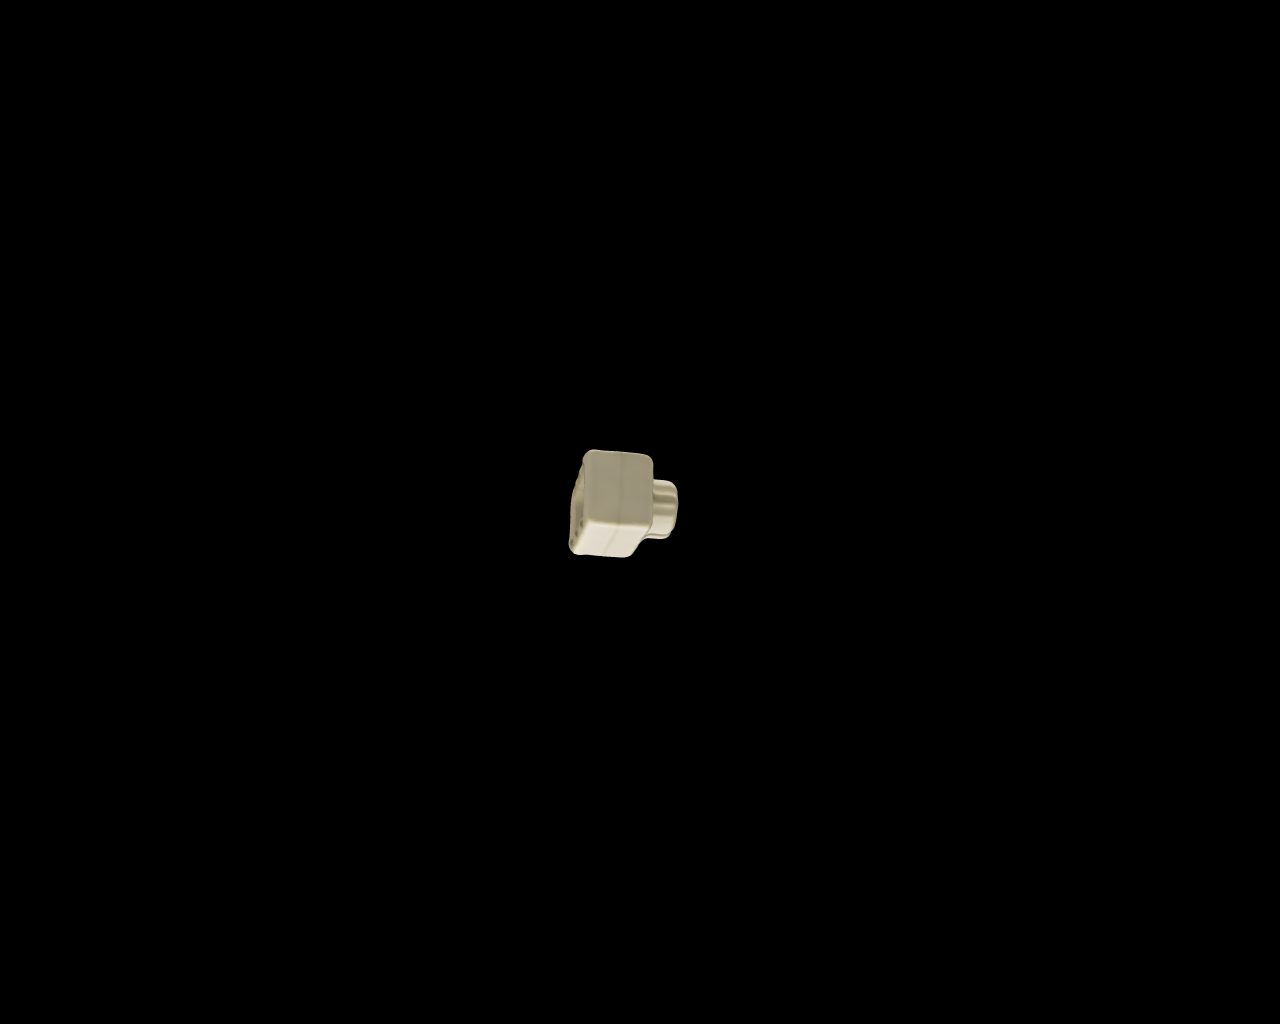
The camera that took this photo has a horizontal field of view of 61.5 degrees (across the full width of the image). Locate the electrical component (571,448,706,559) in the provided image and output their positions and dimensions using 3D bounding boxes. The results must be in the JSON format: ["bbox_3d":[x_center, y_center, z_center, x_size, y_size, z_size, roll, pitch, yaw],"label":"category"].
[{"bbox_3d":[0.001,-0.003,0.650,0.077,0.047,0.065,4,-20,-11],"label":"electrical component"}]
